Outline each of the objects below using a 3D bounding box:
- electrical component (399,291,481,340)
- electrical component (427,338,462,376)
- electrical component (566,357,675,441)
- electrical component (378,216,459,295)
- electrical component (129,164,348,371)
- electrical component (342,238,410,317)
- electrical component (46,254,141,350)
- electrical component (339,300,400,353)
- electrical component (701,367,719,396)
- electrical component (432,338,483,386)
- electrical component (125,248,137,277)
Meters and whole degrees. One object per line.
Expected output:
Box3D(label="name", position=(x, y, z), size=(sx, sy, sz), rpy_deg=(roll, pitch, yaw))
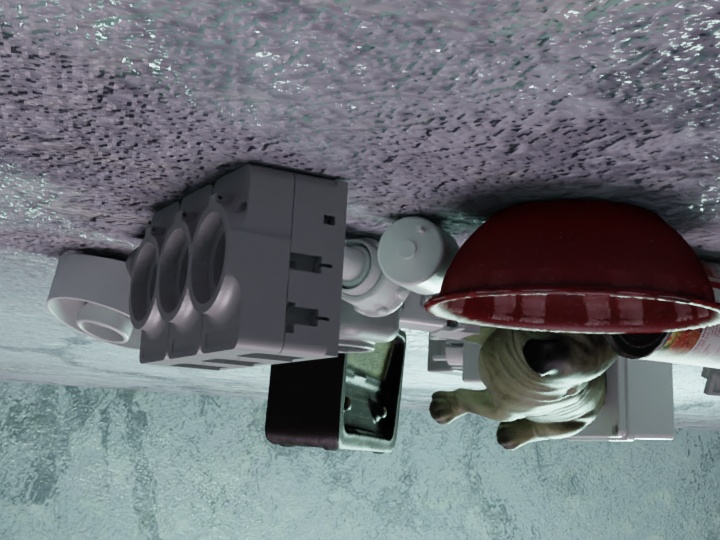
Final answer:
Box3D(label="electrical component", position=(0.054, 0.026, 0.802), size=(0.064, 0.042, 0.081), rpy_deg=(9, 169, -10))
Box3D(label="electrical component", position=(0.123, 0.082, 1.077), size=(0.083, 0.047, 0.076), rpy_deg=(11, 167, -38))
Box3D(label="electrical component", position=(0.228, 0.098, 0.962), size=(0.056, 0.108, 0.109), rpy_deg=(4, 170, -18))
Box3D(label="electrical component", position=(0.040, -0.005, 0.630), size=(0.040, 0.040, 0.078), rpy_deg=(-1, 169, 24))
Box3D(label="electrical component", position=(-0.071, 0.004, 0.578), size=(0.062, 0.089, 0.150), rpy_deg=(9, 169, -28))
Box3D(label="electrical component", position=(0.000, 0.000, 0.666), size=(0.048, 0.048, 0.062), rpy_deg=(-3, 162, 33))
Box3D(label="electrical component", position=(-0.181, 0.018, 0.805), size=(0.099, 0.064, 0.099), rpy_deg=(14, 156, 6))
Box3D(label="electrical component", position=(-0.016, 0.028, 0.781), size=(0.054, 0.059, 0.095), rpy_deg=(11, 167, -38))
Box3D(label="electrical component", position=(0.318, 0.059, 0.830), size=(0.121, 0.078, 0.063), rpy_deg=(7, -169, -20))
Box3D(label="electrical component", position=(0.101, 0.069, 0.961), size=(0.077, 0.065, 0.047), rpy_deg=(-2, 169, 26))
Box3D(label="electrical component", position=(-0.126, -0.001, 0.698), size=(0.043, 0.043, 0.081), rpy_deg=(7, 170, -23))
